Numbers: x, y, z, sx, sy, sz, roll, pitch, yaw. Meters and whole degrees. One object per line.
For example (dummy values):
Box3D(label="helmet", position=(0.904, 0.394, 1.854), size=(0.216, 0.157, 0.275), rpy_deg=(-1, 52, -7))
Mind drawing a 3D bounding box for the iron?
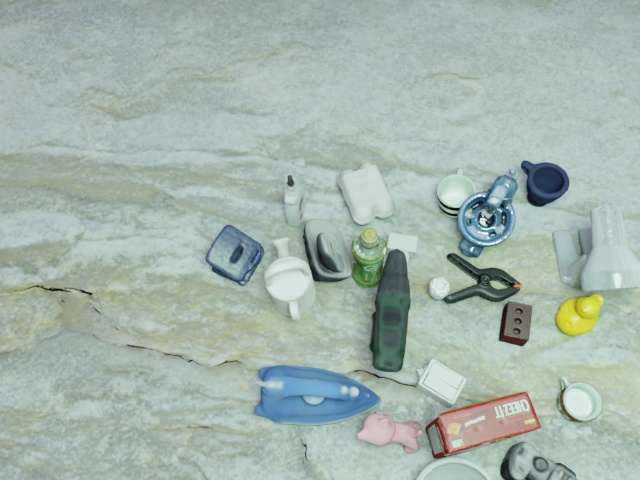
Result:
Box3D(label="iron", position=(-0.004, 0.300, 1.131), size=(0.258, 0.141, 0.118), rpy_deg=(1, 67, 4))

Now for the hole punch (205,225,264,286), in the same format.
Box3D(label="hole punch", position=(-0.188, 0.033, 1.285), size=(0.101, 0.091, 0.109), rpy_deg=(24, 70, 13))

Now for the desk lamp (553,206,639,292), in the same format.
Box3D(label="desk lamp", position=(0.569, 0.033, 1.175), size=(0.118, 0.214, 0.203), rpy_deg=(-4, 66, 2))

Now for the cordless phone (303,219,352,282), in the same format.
Box3D(label="cordless phone", position=(0.011, 0.004, 1.234), size=(0.094, 0.185, 0.147), rpy_deg=(-18, 67, -4))

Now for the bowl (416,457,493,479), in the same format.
Box3D(label="bowl", position=(0.250, 0.495, 1.068), size=(0.167, 0.075, 0.167), rpy_deg=(-1, 67, 3))

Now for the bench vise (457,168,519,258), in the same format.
Box3D(label="bench vise", position=(0.367, -0.086, 1.234), size=(0.121, 0.220, 0.207), rpy_deg=(12, 68, 9))

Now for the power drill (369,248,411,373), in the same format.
Box3D(label="power drill", position=(0.140, 0.157, 1.148), size=(0.075, 0.208, 0.229), rpy_deg=(4, 67, 5))

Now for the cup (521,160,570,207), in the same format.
Box3D(label="cup", position=(0.499, -0.125, 1.312), size=(0.092, 0.095, 0.117), rpy_deg=(-42, 70, -14))

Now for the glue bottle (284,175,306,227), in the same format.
Box3D(label="glue bottle", position=(-0.060, -0.098, 1.289), size=(0.037, 0.173, 0.078), rpy_deg=(8, 67, 7))

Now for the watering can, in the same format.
Box3D(label="watering can", position=(-0.069, 0.079, 1.202), size=(0.101, 0.194, 0.172), rpy_deg=(-33, 69, -10))

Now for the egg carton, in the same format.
Box3D(label="egg carton", position=(0.108, -0.109, 1.341), size=(0.107, 0.069, 0.150), rpy_deg=(-20, 67, -5))

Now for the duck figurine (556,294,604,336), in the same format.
Box3D(label="duck figurine", position=(0.547, 0.151, 1.195), size=(0.105, 0.086, 0.077), rpy_deg=(-35, 69, -11))

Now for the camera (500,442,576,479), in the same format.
Box3D(label="camera", position=(0.398, 0.469, 1.057), size=(0.143, 0.101, 0.137), rpy_deg=(34, 73, 16))

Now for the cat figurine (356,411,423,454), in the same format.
Box3D(label="cat figurine", position=(0.136, 0.369, 1.106), size=(0.127, 0.118, 0.067), rpy_deg=(6, 67, 6))
